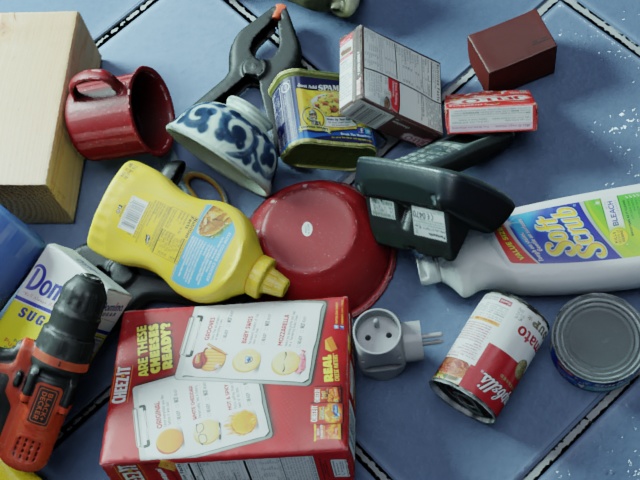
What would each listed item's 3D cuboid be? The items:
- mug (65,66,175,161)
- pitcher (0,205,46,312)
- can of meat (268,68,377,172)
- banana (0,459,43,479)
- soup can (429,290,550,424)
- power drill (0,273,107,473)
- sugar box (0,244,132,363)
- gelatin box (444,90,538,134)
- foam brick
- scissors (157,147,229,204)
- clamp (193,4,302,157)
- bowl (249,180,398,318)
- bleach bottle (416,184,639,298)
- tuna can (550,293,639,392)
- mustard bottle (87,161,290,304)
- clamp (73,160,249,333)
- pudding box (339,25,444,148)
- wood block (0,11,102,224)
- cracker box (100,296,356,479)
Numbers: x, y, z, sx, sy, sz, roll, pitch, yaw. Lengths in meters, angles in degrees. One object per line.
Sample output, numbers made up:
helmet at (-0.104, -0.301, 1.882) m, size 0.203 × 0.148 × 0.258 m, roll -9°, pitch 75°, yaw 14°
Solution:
mug at (-0.209, -0.131, 1.081) m, size 0.082 × 0.117 × 0.093 m, roll -7°, pitch 60°, yaw 21°
pitcher at (-0.381, 0.060, 1.008) m, size 0.149 × 0.145 × 0.242 m, roll 40°, pitch 81°, yaw -10°
can of meat at (0.004, -0.119, 1.074) m, size 0.102 × 0.058 × 0.084 m, roll 3°, pitch 65°, yaw -24°
banana at (-0.226, 0.238, 0.956) m, size 0.198 × 0.037 × 0.070 m, roll 10°, pitch 100°, yaw 28°
soup can at (0.153, 0.105, 0.960) m, size 0.068 × 0.068 × 0.102 m, roll 29°, pitch 72°, yaw 19°
power drill at (-0.293, 0.092, 0.918) m, size 0.187 × 0.057 × 0.184 m, roll 20°, pitch 92°, yaw -12°
sugar box at (-0.261, 0.100, 1.000) m, size 0.093 × 0.048 × 0.176 m, roll 33°, pitch 94°, yaw 29°
gelatin box at (0.169, -0.128, 1.061) m, size 0.089 × 0.073 × 0.030 m, roll -3°, pitch 108°, yaw 7°
foam brick at (0.197, -0.191, 1.098) m, size 0.078 × 0.051 × 0.053 m, roll -21°, pitch 65°, yaw -2°
scissors at (-0.173, -0.074, 1.116) m, size 0.096 × 0.016 × 0.202 m, roll -40°, pitch 66°, yaw -10°
clamp at (-0.077, -0.173, 1.136) m, size 0.120 × 0.039 × 0.171 m, roll 9°, pitch 70°, yaw 6°
bowl at (-0.007, 0.001, 1.037) m, size 0.162 × 0.055 × 0.162 m, roll -3°, pitch 65°, yaw 7°
bleach bottle at (0.217, 0.013, 0.997) m, size 0.251 × 0.068 × 0.102 m, roll -11°, pitch 62°, yaw 6°
tuna can at (0.253, 0.094, 0.969) m, size 0.086 × 0.034 × 0.086 m, roll -3°, pitch 65°, yaw 6°
mustard bottle at (-0.116, 0.005, 1.001) m, size 0.192 × 0.058 × 0.096 m, roll 25°, pitch 86°, yaw 12°
clamp at (-0.191, 0.023, 1.056) m, size 0.210 × 0.036 × 0.164 m, roll -20°, pitch 75°, yaw 3°
pudding box at (0.072, -0.153, 1.072) m, size 0.039 × 0.113 × 0.090 m, roll -27°, pitch 53°, yaw 44°
wood block at (-0.297, -0.128, 1.118) m, size 0.091 × 0.090 × 0.206 m, roll 0°, pitch 65°, yaw 8°
cracker box at (-0.075, 0.139, 0.958) m, size 0.214 × 0.072 × 0.164 m, roll -5°, pitch 49°, yaw 7°
